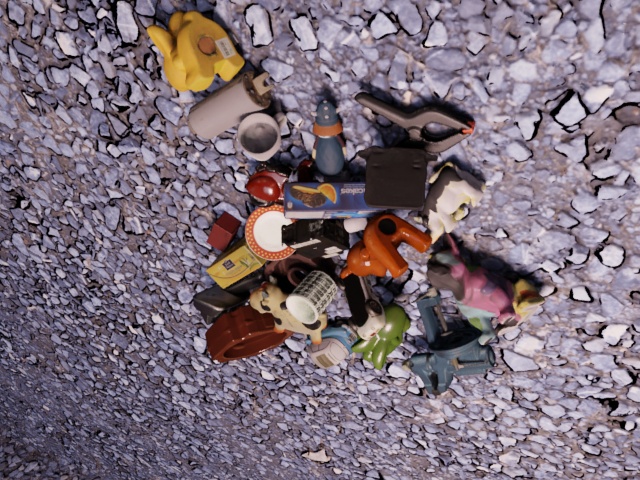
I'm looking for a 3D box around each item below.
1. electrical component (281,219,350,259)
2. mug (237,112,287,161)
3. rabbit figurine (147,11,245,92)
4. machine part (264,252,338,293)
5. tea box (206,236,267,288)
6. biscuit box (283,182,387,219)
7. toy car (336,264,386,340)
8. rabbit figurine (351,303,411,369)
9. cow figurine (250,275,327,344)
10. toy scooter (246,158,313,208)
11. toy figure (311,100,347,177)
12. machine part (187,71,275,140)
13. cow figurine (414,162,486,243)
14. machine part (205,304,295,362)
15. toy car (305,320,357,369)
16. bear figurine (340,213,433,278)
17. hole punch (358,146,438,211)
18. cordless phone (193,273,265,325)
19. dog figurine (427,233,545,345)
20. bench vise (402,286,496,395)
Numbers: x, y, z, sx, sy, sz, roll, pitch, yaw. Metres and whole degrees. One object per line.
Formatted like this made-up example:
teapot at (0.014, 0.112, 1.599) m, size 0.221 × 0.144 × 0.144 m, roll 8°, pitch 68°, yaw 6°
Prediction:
electrical component at (-0.002, -0.004, 1.165) m, size 0.115 × 0.058 × 0.134 m, roll -12°, pitch 158°, yaw 32°
mug at (-0.110, -0.207, 1.070) m, size 0.081 × 0.109 × 0.107 m, roll 39°, pitch 175°, yaw 2°
rabbit figurine at (-0.255, -0.345, 1.021) m, size 0.162 × 0.122 × 0.173 m, roll 52°, pitch 149°, yaw -14°
machine part at (-0.042, 0.082, 1.292) m, size 0.180 × 0.056 × 0.179 m, roll 13°, pitch 130°, yaw 16°
tea box at (-0.188, 0.041, 1.305) m, size 0.170 × 0.098 × 0.068 m, roll -28°, pitch 109°, yaw 41°
biscuit box at (0.029, -0.078, 1.059) m, size 0.203 × 0.063 × 0.059 m, roll -1°, pitch 168°, yaw -5°
toy car at (0.089, 0.124, 1.177) m, size 0.056 × 0.202 × 0.073 m, roll 22°, pitch 124°, yaw -32°
rabbit figurine at (0.133, 0.200, 1.210) m, size 0.121 × 0.159 × 0.170 m, roll 33°, pitch 154°, yaw 9°
cow figurine at (-0.076, 0.162, 1.276) m, size 0.195 × 0.085 × 0.127 m, roll 17°, pitch 133°, yaw 11°
toy scooter at (-0.069, -0.121, 1.128) m, size 0.184 × 0.075 × 0.135 m, roll 17°, pitch 132°, yaw 10°
toy figure at (0.014, -0.198, 1.035) m, size 0.058 × 0.064 × 0.154 m, roll 40°, pitch 144°, yaw 49°
machine part at (-0.181, -0.264, 1.068) m, size 0.243 × 0.079 × 0.079 m, roll -19°, pitch 115°, yaw 36°
cow figurine at (0.230, -0.067, 1.023) m, size 0.098 × 0.068 × 0.167 m, roll 38°, pitch 130°, yaw 2°
machine part at (-0.179, 0.235, 1.389) m, size 0.201 × 0.201 × 0.087 m, roll -46°, pitch 58°, yaw 43°
toy car at (0.028, 0.280, 1.384) m, size 0.162 × 0.103 × 0.109 m, roll -24°, pitch 113°, yaw 41°
bear figurine at (0.122, 0.034, 1.090) m, size 0.132 × 0.120 × 0.195 m, roll 42°, pitch 150°, yaw 14°
hole punch at (0.141, -0.108, 0.983) m, size 0.142 × 0.092 × 0.115 m, roll 5°, pitch 86°, yaw 14°
cordless phone at (-0.217, 0.134, 1.364) m, size 0.184 × 0.146 × 0.088 m, roll -29°, pitch 85°, yaw 33°
dog figurine at (0.318, 0.083, 1.085) m, size 0.219 × 0.191 × 0.108 m, roll 56°, pitch 143°, yaw 26°
bench vise at (0.268, 0.221, 1.210) m, size 0.224 × 0.129 × 0.240 m, roll -15°, pitch 98°, yaw 45°
